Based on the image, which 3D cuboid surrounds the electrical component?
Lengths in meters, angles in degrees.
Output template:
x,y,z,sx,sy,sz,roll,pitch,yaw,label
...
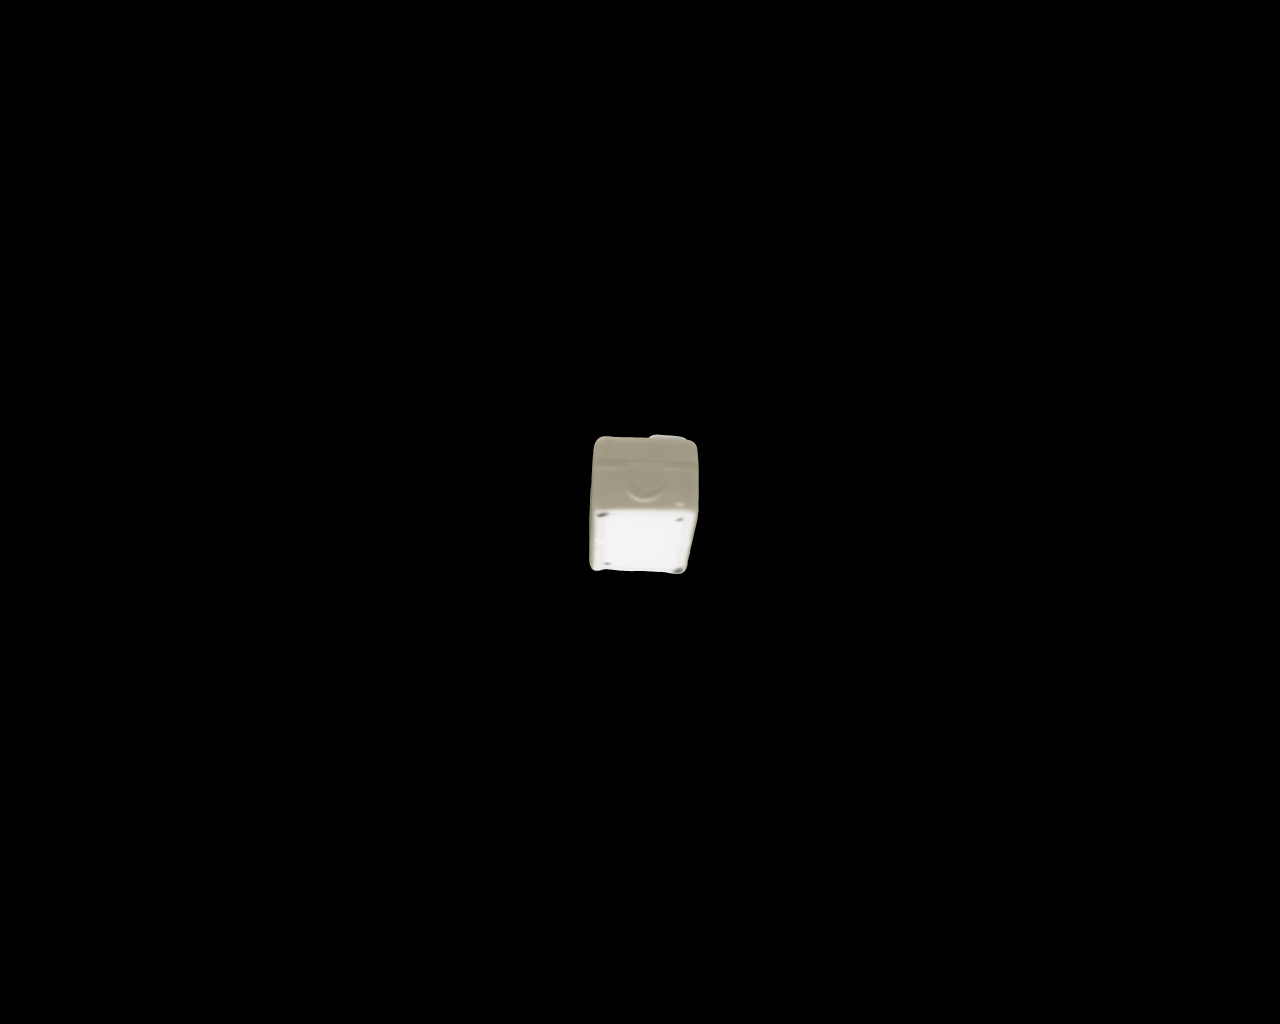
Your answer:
x,y,z,sx,sy,sz,roll,pitch,yaw,label
0.001,-0.003,0.650,0.062,0.061,0.096,2,-31,-3,electrical component
